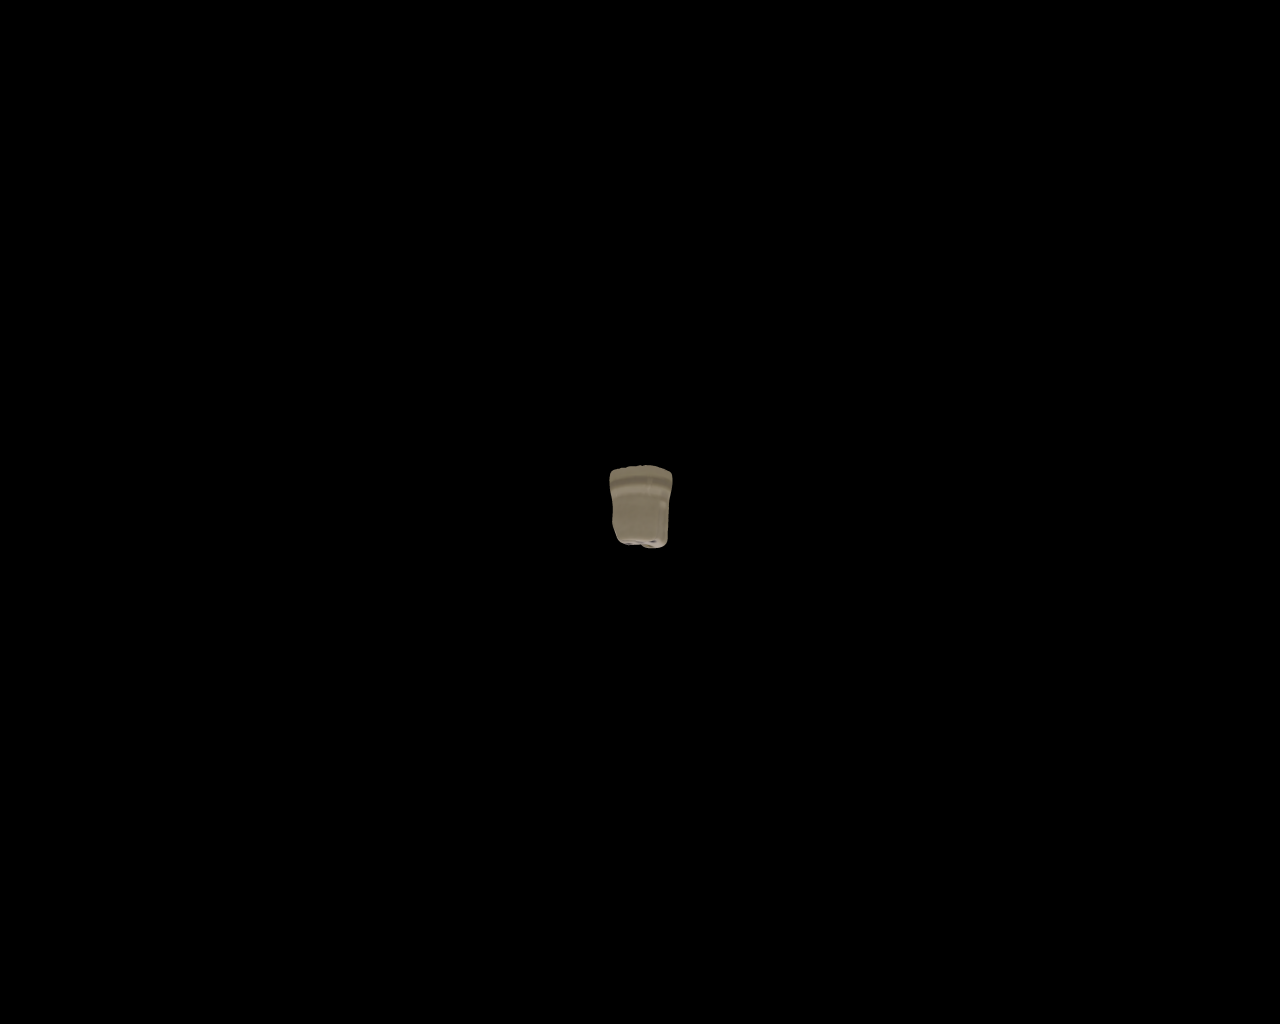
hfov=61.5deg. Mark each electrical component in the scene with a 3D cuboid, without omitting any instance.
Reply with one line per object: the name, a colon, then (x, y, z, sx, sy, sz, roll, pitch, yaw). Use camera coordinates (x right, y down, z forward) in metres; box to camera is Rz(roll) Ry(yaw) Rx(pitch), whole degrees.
electrical component: (0.001, -0.003, 0.650, 0.040, 0.046, 0.040, 0, -14, 0)
